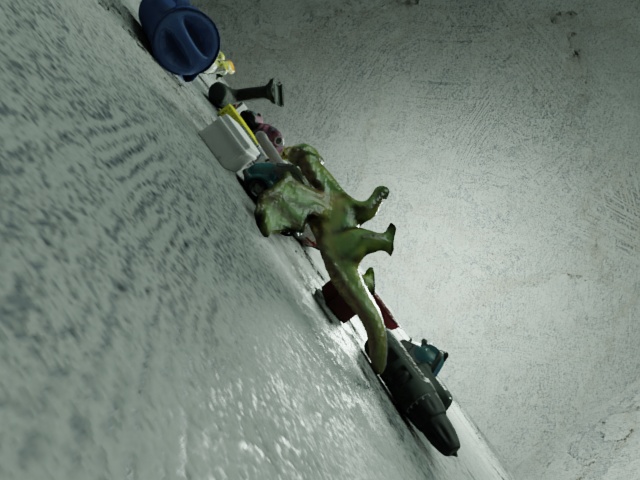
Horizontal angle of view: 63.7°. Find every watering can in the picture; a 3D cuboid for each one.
[{"bbox_3d":[-0.062,-0.137,1.374,0.104,0.228,0.342,-35,-29,4],"label":"watering can"}]

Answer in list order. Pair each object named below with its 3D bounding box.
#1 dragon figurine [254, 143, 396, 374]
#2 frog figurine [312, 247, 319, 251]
[{"bbox_3d":[0.001,-0.005,0.833,0.242,0.420,0.120,18,-42,-23],"label":"dragon figurine"},{"bbox_3d":[0.004,-0.062,1.223,0.137,0.157,0.125,-10,19,26],"label":"frog figurine"}]
